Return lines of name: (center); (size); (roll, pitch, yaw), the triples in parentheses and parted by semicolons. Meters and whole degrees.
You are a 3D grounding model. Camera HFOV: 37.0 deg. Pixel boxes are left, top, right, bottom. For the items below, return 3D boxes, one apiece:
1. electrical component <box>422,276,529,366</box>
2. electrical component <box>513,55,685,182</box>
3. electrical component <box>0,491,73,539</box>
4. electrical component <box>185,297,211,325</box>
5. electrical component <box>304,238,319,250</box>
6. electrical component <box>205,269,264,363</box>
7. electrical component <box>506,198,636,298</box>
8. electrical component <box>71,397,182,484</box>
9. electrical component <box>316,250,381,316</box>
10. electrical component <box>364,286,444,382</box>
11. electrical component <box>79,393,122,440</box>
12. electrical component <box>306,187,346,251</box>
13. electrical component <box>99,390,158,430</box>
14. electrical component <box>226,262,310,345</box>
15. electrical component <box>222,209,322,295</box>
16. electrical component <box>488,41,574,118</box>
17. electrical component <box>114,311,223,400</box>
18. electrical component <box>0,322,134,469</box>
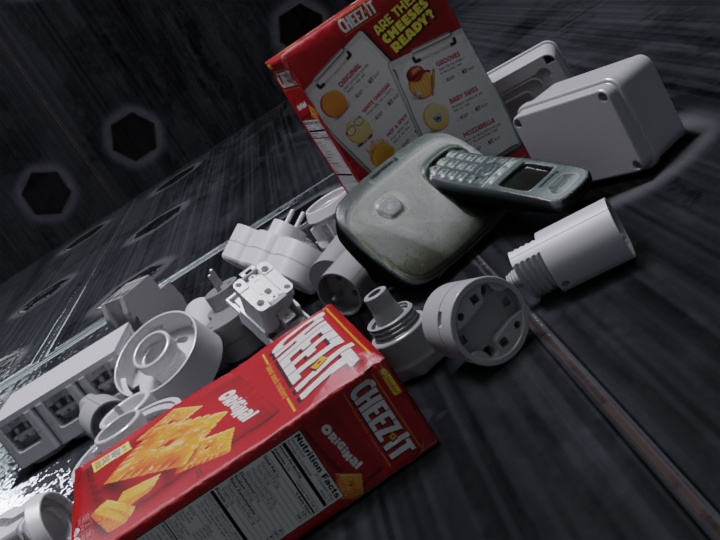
electrical component: (0.071, 0.032, 0.680); (0.055, 0.055, 0.047); (-38, 12, -19)
electrical component: (0.187, -0.114, 0.854); (0.057, 0.078, 0.113); (-39, 16, -31)
electrical component: (-0.237, 0.197, 0.782); (0.057, 0.058, 0.078); (-33, 15, 12)
electrical component: (-0.160, 0.060, 1.090); (0.044, 0.044, 0.065); (-30, 20, 12)
electrical component: (-0.063, -0.016, 1.129); (0.040, 0.040, 0.078); (-39, 16, -22)
electrical component: (-0.126, 0.032, 1.043); (0.052, 0.073, 0.138); (-31, 15, 6)
electrical component: (0.133, -0.009, 0.701); (0.081, 0.043, 0.043); (-28, 16, 18)
electrical component: (-0.166, 0.140, 0.808); (0.108, 0.060, 0.108); (-31, 15, 9)
electrical component: (0.000, 0.000, 0.944); (0.043, 0.043, 0.081); (-20, 20, 40)
electrical component: (0.026, 0.040, 0.726); (0.043, 0.062, 0.043); (-31, 15, 9)
electrical component: (-0.237, 0.137, 0.995); (0.043, 0.043, 0.081); (-39, 16, -20)
electrical component: (-0.020, -0.049, 1.114); (0.078, 0.057, 0.058); (-17, 22, 46)
electrical component: (-0.182, 0.133, 0.890); (0.055, 0.047, 0.055); (-31, 15, 9)
electrical component: (-0.080, 0.030, 0.947); (0.042, 0.063, 0.081); (-39, 57, -21)
electrical component: (-0.078, -0.027, 1.077); (0.138, 0.052, 0.073); (16, 77, 51)
electrical component: (0.162, -0.170, 1.083); (0.113, 0.078, 0.057); (-27, 19, 21)
electrical component: (-0.167, 0.087, 0.954); (0.099, 0.064, 0.099); (-22, 43, 21)
electrical component: (-0.284, 0.129, 1.084); (0.150, 0.061, 0.089); (-31, 15, 6)
